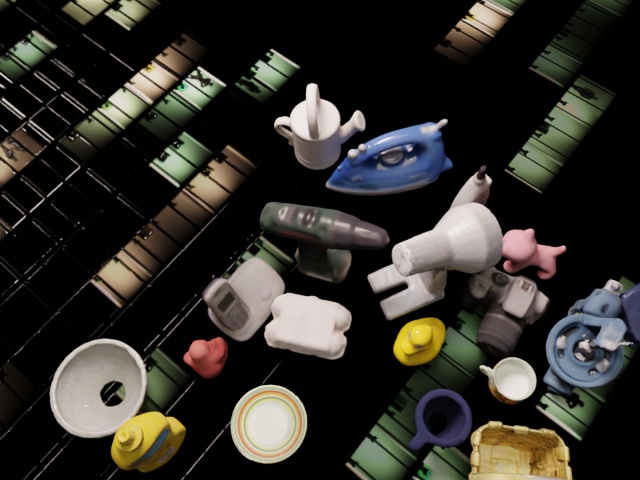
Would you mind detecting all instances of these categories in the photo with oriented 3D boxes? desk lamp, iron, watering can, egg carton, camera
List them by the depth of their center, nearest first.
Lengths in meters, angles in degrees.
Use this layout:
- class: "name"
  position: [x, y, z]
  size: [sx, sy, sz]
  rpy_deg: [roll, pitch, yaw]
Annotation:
- class: "desk lamp"
  position: [0.198, 0.039, 1.005]
  size: [0.203, 0.213, 0.118]
  rpy_deg: [-23, 68, -7]
- class: "camera"
  position: [0.320, 0.128, 1.024]
  size: [0.143, 0.101, 0.137]
  rpy_deg: [27, 71, 13]
- class: "egg carton"
  position: [-0.021, 0.156, 1.042]
  size: [0.150, 0.069, 0.107]
  rpy_deg: [10, 68, 7]
- class: "iron"
  position: [0.134, -0.169, 1.136]
  size: [0.258, 0.141, 0.118]
  rpy_deg: [-16, 67, -4]
- class: "watering can"
  position: [-0.001, -0.233, 1.140]
  size: [0.173, 0.194, 0.101]
  rpy_deg: [-17, 67, -5]

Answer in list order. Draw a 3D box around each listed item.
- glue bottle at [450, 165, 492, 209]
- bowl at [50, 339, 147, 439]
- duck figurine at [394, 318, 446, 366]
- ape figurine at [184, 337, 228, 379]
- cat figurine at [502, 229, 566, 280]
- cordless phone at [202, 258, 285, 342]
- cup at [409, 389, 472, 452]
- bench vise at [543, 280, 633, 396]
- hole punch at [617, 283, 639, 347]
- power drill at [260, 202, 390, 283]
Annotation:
- class: "glue bottle"
  position: [0.292, -0.093, 1.080]
  size: [0.078, 0.173, 0.037]
  rpy_deg: [-36, 70, -12]
- class: "bowl"
  position: [-0.377, 0.264, 1.008]
  size: [0.167, 0.075, 0.167]
  rpy_deg: [-1, 67, 2]
- class: "duck figurine"
  position: [0.180, 0.174, 1.018]
  size: [0.105, 0.086, 0.077]
  rpy_deg: [-35, 70, -12]
- class: "ape figurine"
  position: [-0.206, 0.203, 1.017]
  size: [0.078, 0.092, 0.076]
  rpy_deg: [-7, 67, 0]
- class: "cat figurine"
  position: [0.387, 0.018, 1.059]
  size: [0.127, 0.118, 0.067]
  rpy_deg: [7, 67, 6]
- class: "cordless phone"
  position: [-0.139, 0.090, 1.012]
  size: [0.094, 0.185, 0.148]
  rpy_deg: [30, 71, 14]
- class: "cup"
  position: [0.191, 0.311, 0.954]
  size: [0.118, 0.095, 0.091]
  rpy_deg: [-39, 71, -13]
- class: "bench vise"
  position: [0.447, 0.144, 0.947]
  size: [0.121, 0.220, 0.207]
  rpy_deg: [13, 68, 8]
- class: "hole punch"
  position: [0.586, 0.126, 1.019]
  size: [0.109, 0.091, 0.101]
  rpy_deg: [-25, 68, -8]
- class: "power drill"
  position: [0.009, 0.004, 1.031]
  size: [0.229, 0.208, 0.076]
  rpy_deg: [15, 68, 9]
